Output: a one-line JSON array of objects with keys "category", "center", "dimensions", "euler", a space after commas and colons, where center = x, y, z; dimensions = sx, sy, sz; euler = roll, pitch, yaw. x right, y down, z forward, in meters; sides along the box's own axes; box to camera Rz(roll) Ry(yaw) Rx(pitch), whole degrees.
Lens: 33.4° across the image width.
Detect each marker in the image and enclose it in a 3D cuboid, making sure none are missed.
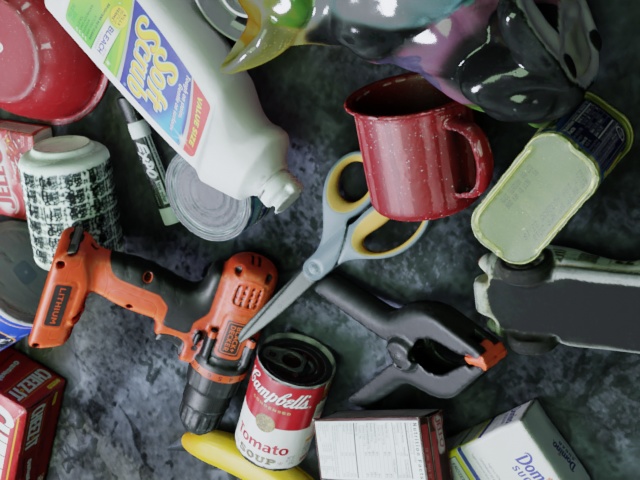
[{"category": "marker", "center": [-0.145, -0.071, 0.907], "dimensions": [0.020, 0.020, 0.121], "euler": [-10, 108, 33]}]

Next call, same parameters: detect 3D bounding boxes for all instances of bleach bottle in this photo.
[{"category": "bleach bottle", "center": [-0.100, -0.126, 0.808], "dimensions": [0.251, 0.067, 0.103], "euler": [48, 127, 10]}]

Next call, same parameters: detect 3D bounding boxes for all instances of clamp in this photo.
[{"category": "clamp", "center": [0.064, 0.074, 0.831], "dimensions": [0.172, 0.039, 0.120], "euler": [-13, 109, 47]}]

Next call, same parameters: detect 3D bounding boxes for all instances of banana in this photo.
[{"category": "banana", "center": [-0.043, 0.227, 0.980], "dimensions": [0.198, 0.037, 0.070], "euler": [37, 123, 10]}]

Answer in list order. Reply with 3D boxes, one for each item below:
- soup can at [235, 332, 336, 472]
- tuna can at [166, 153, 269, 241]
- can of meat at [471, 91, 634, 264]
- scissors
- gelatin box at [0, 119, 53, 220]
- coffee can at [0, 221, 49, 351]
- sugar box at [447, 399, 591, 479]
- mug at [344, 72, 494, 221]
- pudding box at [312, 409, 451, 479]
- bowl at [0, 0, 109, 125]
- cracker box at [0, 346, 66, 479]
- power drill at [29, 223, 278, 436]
[{"category": "soup can", "center": [-0.031, 0.139, 0.913], "dimensions": [0.068, 0.068, 0.102], "euler": [27, 124, 16]}, {"category": "tuna can", "center": [-0.084, -0.043, 0.877], "dimensions": [0.086, 0.033, 0.086], "euler": [13, 118, 25]}, {"category": "can of meat", "center": [0.154, -0.040, 0.711], "dimensions": [0.057, 0.083, 0.102], "euler": [39, 126, 7]}, {"category": "scissors", "center": [-0.006, 0.001, 0.841], "dimensions": [0.202, 0.016, 0.096], "euler": [-27, 90, 24]}, {"category": "gelatin box", "center": [-0.278, -0.064, 0.981], "dimensions": [0.073, 0.030, 0.089], "euler": [11, 117, 25]}, {"category": "coffee can", "center": [-0.317, 0.055, 1.015], "dimensions": [0.141, 0.102, 0.103], "euler": [-28, 97, 36]}, {"category": "sugar box", "center": [0.126, 0.205, 0.868], "dimensions": [0.177, 0.048, 0.093], "euler": [-33, 92, 34]}, {"category": "mug", "center": [0.077, -0.062, 0.736], "dimensions": [0.117, 0.093, 0.081], "euler": [21, 131, 50]}, {"category": "pudding box", "center": [0.051, 0.184, 0.860], "dimensions": [0.114, 0.039, 0.090], "euler": [-8, 87, 38]}, {"category": "bowl", "center": [-0.257, -0.168, 0.904], "dimensions": [0.162, 0.055, 0.162], "euler": [12, 118, 24]}, {"category": "cracker box", "center": [-0.385, 0.170, 1.127], "dimensions": [0.214, 0.072, 0.164], "euler": [29, 124, 14]}, {"category": "power drill", "center": [-0.145, 0.075, 0.908], "dimensions": [0.187, 0.057, 0.185], "euler": [15, 114, -13]}]
